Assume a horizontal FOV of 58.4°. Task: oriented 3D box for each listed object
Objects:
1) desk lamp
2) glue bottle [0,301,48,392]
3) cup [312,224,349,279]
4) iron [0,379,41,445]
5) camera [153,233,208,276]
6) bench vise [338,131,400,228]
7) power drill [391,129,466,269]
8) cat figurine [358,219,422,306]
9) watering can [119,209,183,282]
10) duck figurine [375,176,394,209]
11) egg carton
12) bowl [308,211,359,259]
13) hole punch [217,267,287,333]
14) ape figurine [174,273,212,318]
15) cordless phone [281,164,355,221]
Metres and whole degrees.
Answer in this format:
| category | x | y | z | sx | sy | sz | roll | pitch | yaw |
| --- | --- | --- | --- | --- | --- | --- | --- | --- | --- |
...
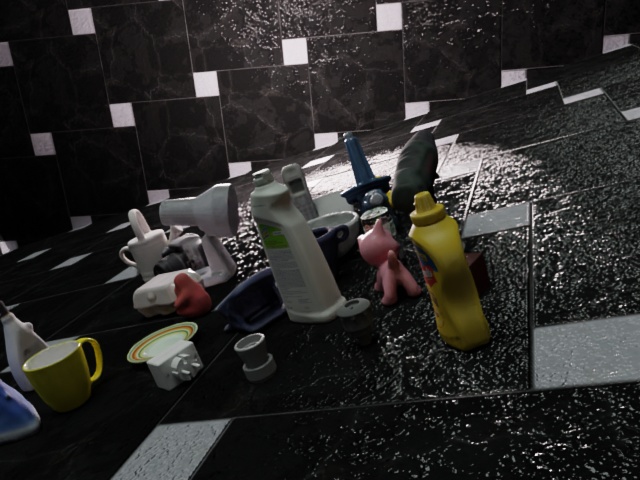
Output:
| category | x | y | z | sx | sy | sz | roll | pitch | yaw |
| --- | --- | --- | --- | --- | --- | --- | --- | --- | --- |
| desk lamp | -0.261 | -0.008 | 1.300 | 0.203 | 0.214 | 0.118 | -18 | 16 | 8 |
| glue bottle | -0.550 | 0.189 | 1.056 | 0.037 | 0.173 | 0.078 | -12 | 17 | 25 |
| cup | 0.010 | 0.029 | 1.064 | 0.118 | 0.095 | 0.091 | -24 | 16 | -15 |
| iron | -0.556 | 0.247 | 0.923 | 0.257 | 0.141 | 0.119 | -10 | 18 | 32 |
| camera | -0.357 | 0.050 | 1.430 | 0.142 | 0.101 | 0.137 | -5 | 22 | 44 |
| bench vise | 0.111 | -0.131 | 1.253 | 0.122 | 0.220 | 0.207 | -25 | 16 | -17 |
| power drill | 0.180 | -0.066 | 0.964 | 0.075 | 0.209 | 0.230 | -13 | 17 | 24 |
| cat figurine | 0.103 | 0.027 | 0.911 | 0.067 | 0.118 | 0.127 | -21 | 15 | -4 |
| watering can | -0.451 | 0.005 | 1.526 | 0.173 | 0.194 | 0.100 | -26 | 17 | -20 |
| duck figurine | 0.151 | -0.118 | 1.412 | 0.104 | 0.086 | 0.077 | -19 | 16 | 4 |
| egg carton | -0.325 | 0.115 | 1.227 | 0.150 | 0.069 | 0.107 | -12 | 17 | 27 |
| bowl | 0.011 | 0.004 | 1.185 | 0.167 | 0.075 | 0.167 | -18 | 15 | 6 |
| hole punch | -0.121 | 0.100 | 0.987 | 0.109 | 0.091 | 0.100 | -32 | 20 | -38 |
| ape figurine | -0.260 | 0.106 | 1.134 | 0.075 | 0.092 | 0.078 | -4 | 22 | 44 |
| cordless phone | -0.007 | -0.103 | 1.367 | 0.147 | 0.185 | 0.094 | -21 | 16 | -3 |
